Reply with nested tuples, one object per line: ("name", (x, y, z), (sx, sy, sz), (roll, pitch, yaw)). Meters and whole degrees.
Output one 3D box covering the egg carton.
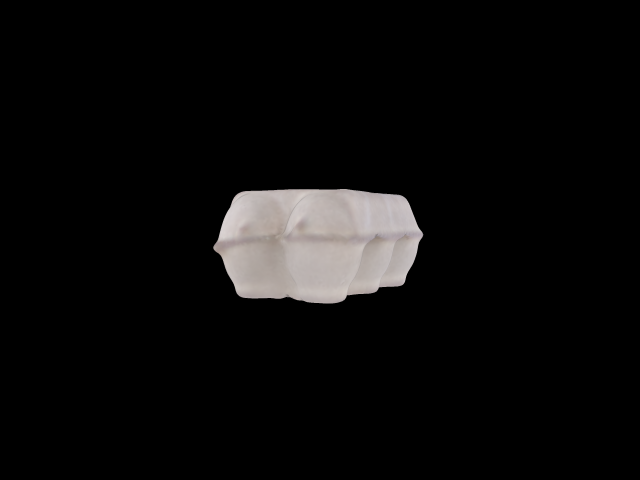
("egg carton", (0.004, 0.001, 0.400), (0.107, 0.069, 0.151), (1, 2, 28))
